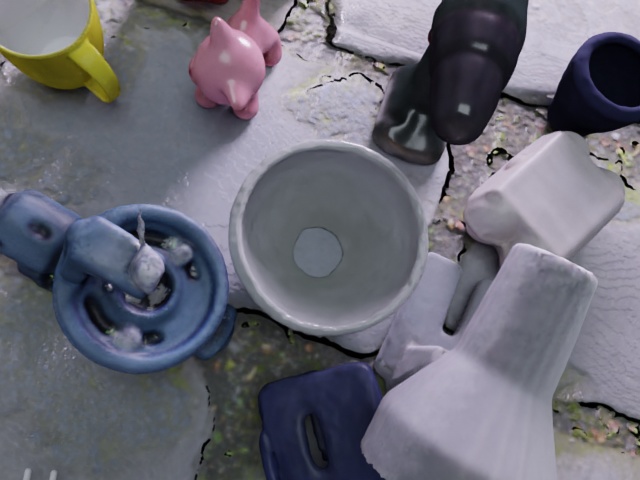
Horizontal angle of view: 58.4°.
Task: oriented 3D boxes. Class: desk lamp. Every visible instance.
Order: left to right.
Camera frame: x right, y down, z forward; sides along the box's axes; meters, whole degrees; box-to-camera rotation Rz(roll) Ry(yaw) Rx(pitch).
[{"bbox_3d":[0.108,0.093,0.419,0.118,0.213,0.203,26,74,-1],"label":"desk lamp"}]

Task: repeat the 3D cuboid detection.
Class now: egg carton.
[{"bbox_3d":[0.211,-0.033,0.542,0.150,0.069,0.107,-40,85,-16],"label":"egg carton"}]

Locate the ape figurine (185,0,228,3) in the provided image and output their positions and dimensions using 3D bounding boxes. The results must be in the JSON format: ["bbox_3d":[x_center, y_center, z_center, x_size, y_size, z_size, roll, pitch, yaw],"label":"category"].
[{"bbox_3d":[-0.120,-0.275,0.538,0.076,0.092,0.078,12,75,-5],"label":"ape figurine"}]

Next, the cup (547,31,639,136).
[{"bbox_3d":[0.282,-0.135,0.565,0.118,0.095,0.092,27,74,-1],"label":"cup"}]

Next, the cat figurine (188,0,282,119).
[{"bbox_3d":[-0.074,-0.165,0.504,0.067,0.117,0.128,17,74,-4],"label":"cat figurine"}]

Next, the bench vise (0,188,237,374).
[{"bbox_3d":[-0.159,0.023,0.391,0.207,0.219,0.121,11,75,-6],"label":"bench vise"}]

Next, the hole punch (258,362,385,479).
[{"bbox_3d":[0.003,0.158,0.450,0.101,0.091,0.108,-12,78,-11],"label":"hole punch"}]

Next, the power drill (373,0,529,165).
[{"bbox_3d":[0.110,-0.146,0.481,0.075,0.208,0.230,19,74,-3],"label":"power drill"}]

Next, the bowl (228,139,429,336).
[{"bbox_3d":[0.005,0.002,0.498,0.167,0.074,0.167,2,76,-8],"label":"bowl"}]
